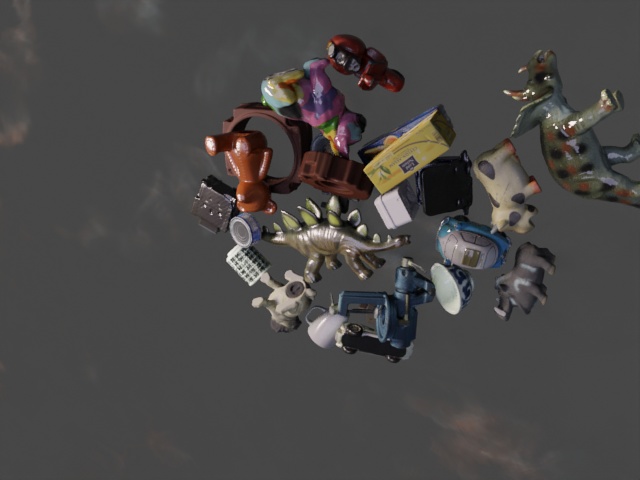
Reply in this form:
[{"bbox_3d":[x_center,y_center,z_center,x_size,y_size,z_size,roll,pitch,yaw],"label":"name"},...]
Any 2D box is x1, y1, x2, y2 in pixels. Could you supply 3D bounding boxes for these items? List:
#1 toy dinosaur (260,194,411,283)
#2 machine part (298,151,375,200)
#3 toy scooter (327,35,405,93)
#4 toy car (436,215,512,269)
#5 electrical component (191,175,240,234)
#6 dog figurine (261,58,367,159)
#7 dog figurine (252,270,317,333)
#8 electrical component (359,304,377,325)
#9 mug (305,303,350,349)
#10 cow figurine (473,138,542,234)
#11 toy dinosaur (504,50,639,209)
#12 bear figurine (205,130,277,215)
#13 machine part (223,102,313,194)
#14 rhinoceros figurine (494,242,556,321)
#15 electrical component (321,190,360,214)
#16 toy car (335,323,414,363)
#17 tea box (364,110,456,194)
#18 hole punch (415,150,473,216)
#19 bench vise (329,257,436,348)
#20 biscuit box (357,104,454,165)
[{"bbox_3d":[-0.003,-0.004,1.296,0.472,0.105,0.198,-4,111,33],"label":"toy dinosaur"},{"bbox_3d":[0.038,-0.135,1.168,0.180,0.179,0.056,15,85,16],"label":"machine part"},{"bbox_3d":[0.082,-0.348,1.079,0.184,0.135,0.075,34,122,6],"label":"toy scooter"},{"bbox_3d":[0.328,0.020,1.171,0.162,0.103,0.109,20,121,16],"label":"toy car"},{"bbox_3d":[-0.268,-0.084,1.400,0.115,0.058,0.134,29,121,10],"label":"electrical component"},{"bbox_3d":[-0.007,-0.259,1.126,0.191,0.109,0.219,-24,110,-9],"label":"dog figurine"},{"bbox_3d":[-0.066,0.177,1.397,0.173,0.121,0.190,9,149,31],"label":"dog figurine"},{"bbox_3d":[0.151,0.180,1.359,0.102,0.045,0.078,10,145,21],"label":"electrical component"},{"bbox_3d":[0.022,0.212,1.412,0.109,0.081,0.107,43,112,10],"label":"mug"},{"bbox_3d":[0.382,-0.096,1.103,0.127,0.085,0.194,-30,102,25],"label":"cow figurine"},{"bbox_3d":[0.494,-0.161,1.012,0.192,0.131,0.404,-20,110,42],"label":"toy dinosaur"},{"bbox_3d":[-0.167,-0.141,1.191,0.120,0.132,0.195,11,112,25],"label":"bear figurine"},{"bbox_3d":[-0.122,-0.214,1.259,0.201,0.087,0.201,8,118,19],"label":"machine part"},{"bbox_3d":[0.443,0.097,1.176,0.112,0.073,0.190,19,119,12],"label":"rhinoceros figurine"},{"bbox_3d":[0.048,-0.093,1.282,0.094,0.021,0.063,12,118,16],"label":"electrical component"},{"bbox_3d":[0.139,0.260,1.372,0.202,0.056,0.073,12,117,-1],"label":"toy car"},{"bbox_3d":[0.179,-0.174,1.072,0.169,0.098,0.068,-35,98,34],"label":"tea box"},{"bbox_3d":[0.262,-0.121,1.152,0.116,0.092,0.142,-11,109,-4],"label":"hole punch"},{"bbox_3d":[0.144,0.145,1.255,0.241,0.129,0.223,3,111,-6],"label":"bench vise"},{"bbox_3d":[0.181,-0.214,1.145,0.203,0.059,0.062,-26,102,30],"label":"biscuit box"}]
